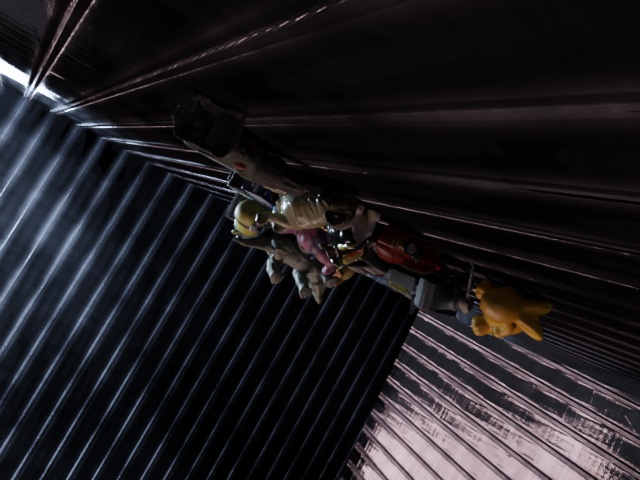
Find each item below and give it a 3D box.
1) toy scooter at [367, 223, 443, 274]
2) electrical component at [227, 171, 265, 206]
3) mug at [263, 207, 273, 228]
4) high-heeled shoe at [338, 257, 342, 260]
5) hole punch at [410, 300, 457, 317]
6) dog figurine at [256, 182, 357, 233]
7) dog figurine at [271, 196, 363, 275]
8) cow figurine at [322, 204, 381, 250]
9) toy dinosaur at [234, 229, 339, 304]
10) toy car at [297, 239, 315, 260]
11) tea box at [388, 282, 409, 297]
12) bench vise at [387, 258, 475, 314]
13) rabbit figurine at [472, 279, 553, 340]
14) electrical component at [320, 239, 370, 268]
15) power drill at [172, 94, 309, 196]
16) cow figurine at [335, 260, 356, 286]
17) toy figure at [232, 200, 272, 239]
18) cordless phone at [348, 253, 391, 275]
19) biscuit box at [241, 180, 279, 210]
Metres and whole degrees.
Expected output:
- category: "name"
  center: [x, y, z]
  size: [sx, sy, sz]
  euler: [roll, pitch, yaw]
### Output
- category: "toy scooter"
  center: [0.179, 0.023, 1.090]
  size: [0.135, 0.075, 0.183]
  euler: [24, 179, 26]
- category: "electrical component"
  center: [-0.172, -0.136, 1.388]
  size: [0.134, 0.058, 0.114]
  euler: [25, 174, 20]
- category: "mug"
  center: [-0.120, -0.076, 1.516]
  size: [0.081, 0.109, 0.107]
  euler: [42, -162, 32]
- category: "high-heeled shoe"
  center: [0.036, -0.040, 1.462]
  size: [0.249, 0.145, 0.086]
  euler: [58, -169, 32]
- category: "hole punch"
  center: [0.311, 0.140, 1.416]
  size: [0.092, 0.142, 0.116]
  euler: [23, 166, -19]
- category: "dog figurine"
  center: [-0.003, -0.060, 1.026]
  size: [0.191, 0.121, 0.172]
  euler: [9, -167, 24]
- category: "dog figurine"
  center: [0.000, -0.041, 1.194]
  size: [0.219, 0.191, 0.108]
  euler: [53, -156, -17]
- category: "cow figurine"
  center: [0.042, -0.032, 1.076]
  size: [0.068, 0.098, 0.167]
  euler: [21, 179, -30]
- category: "toy dinosaur"
  center: [-0.078, 0.038, 1.452]
  size: [0.404, 0.131, 0.192]
  euler: [41, -165, -35]
- category: "toy car"
  center: [-0.003, -0.004, 1.344]
  size: [0.103, 0.109, 0.162]
  euler: [-17, -177, -32]
- category: "tea box"
  center: [0.273, 0.117, 1.549]
  size: [0.068, 0.098, 0.169]
  euler: [23, 173, 34]
- category: "bench vise"
  center: [0.281, 0.101, 1.216]
  size: [0.240, 0.128, 0.224]
  euler: [2, -176, -43]
- category: "rabbit figurine"
  center: [0.383, 0.150, 1.104]
  size: [0.163, 0.122, 0.173]
  euler: [18, 172, 31]
- category: "electrical component"
  center: [0.055, 0.016, 1.110]
  size: [0.078, 0.102, 0.045]
  euler: [-115, 5, -68]
- category: "power drill"
  center: [-0.130, -0.149, 0.862]
  size: [0.232, 0.086, 0.207]
  euler: [28, -176, 10]
- category: "cow figurine"
  center: [0.038, 0.045, 1.694]
  size: [0.127, 0.085, 0.195]
  euler: [-21, -125, -39]
- category: "toy figure"
  center: [-0.191, -0.048, 1.430]
  size: [0.089, 0.082, 0.180]
  euler: [22, 163, -11]
- category: "cordless phone"
  center: [0.114, 0.045, 1.337]
  size: [0.146, 0.088, 0.184]
  euler: [28, 158, -32]
- category: "biscuit box"
  center: [-0.110, -0.110, 1.291]
  size: [0.059, 0.062, 0.202]
  euler: [24, 176, 22]
